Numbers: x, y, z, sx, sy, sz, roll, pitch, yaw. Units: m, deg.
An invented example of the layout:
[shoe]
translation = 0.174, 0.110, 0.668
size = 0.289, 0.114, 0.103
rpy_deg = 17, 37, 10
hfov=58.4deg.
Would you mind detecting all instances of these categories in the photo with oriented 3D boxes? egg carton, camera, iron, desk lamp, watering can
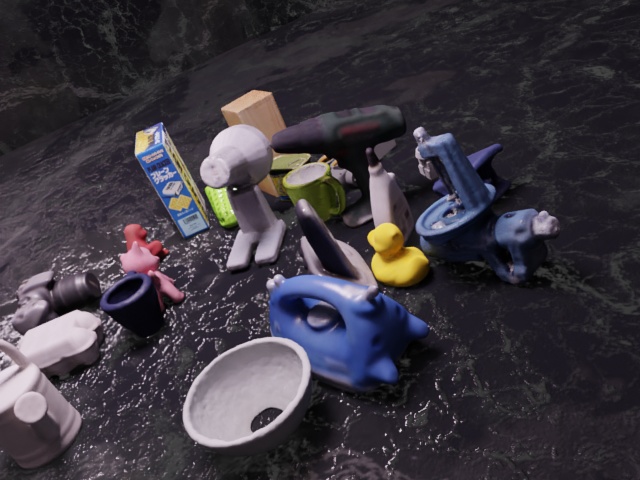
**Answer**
[egg carton]
translation = -0.449, 0.185, 0.986
size = 0.150, 0.069, 0.107
rpy_deg = -24, 30, -1
[camera]
translation = -0.506, 0.114, 1.106
size = 0.137, 0.101, 0.143
rpy_deg = -22, 30, 2
[iron]
translation = 0.002, 0.097, 0.747
size = 0.257, 0.142, 0.119
rpy_deg = 6, 42, 40
[desk lamp]
translation = -0.142, -0.089, 1.064
size = 0.117, 0.214, 0.203
rpy_deg = -14, 32, 15
[watering can]
translation = -0.422, 0.218, 0.793
size = 0.172, 0.194, 0.101
rpy_deg = -9, 34, 23

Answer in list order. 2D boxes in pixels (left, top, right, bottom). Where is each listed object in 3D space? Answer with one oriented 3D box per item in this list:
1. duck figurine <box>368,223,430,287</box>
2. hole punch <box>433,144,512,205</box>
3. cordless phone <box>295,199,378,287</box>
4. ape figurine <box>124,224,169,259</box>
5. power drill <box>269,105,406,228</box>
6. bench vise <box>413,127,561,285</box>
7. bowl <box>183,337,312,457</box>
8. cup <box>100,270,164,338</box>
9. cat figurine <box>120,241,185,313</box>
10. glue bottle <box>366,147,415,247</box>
[duck figurine]
translation = 0.111, 0.016, 0.854
size = 0.078, 0.086, 0.104
rpy_deg = -37, 33, -22
[hole punch]
translation = 0.245, -0.105, 0.948
size = 0.109, 0.091, 0.100
rpy_deg = -40, 34, -26
[cordless phone]
translation = 0.008, 0.003, 0.847
size = 0.094, 0.185, 0.147
rpy_deg = -26, 31, -3
[ape figurine]
translation = -0.371, 0.007, 1.190
size = 0.076, 0.092, 0.077
rpy_deg = -37, 33, -21
[power drill]
translation = 0.052, -0.132, 1.006
size = 0.229, 0.209, 0.075
rpy_deg = -23, 31, 1
[bench vise]
translation = 0.212, -0.057, 0.767
size = 0.206, 0.220, 0.122
rpy_deg = -2, 37, 32
[bowl]
translation = -0.077, 0.203, 0.701
size = 0.167, 0.075, 0.167
rpy_deg = -17, 31, 11
[cup]
translation = -0.311, 0.112, 0.981
size = 0.091, 0.095, 0.117
rpy_deg = -24, 30, 0
[cat figurine]
translation = -0.315, 0.059, 1.044
size = 0.067, 0.118, 0.127
rpy_deg = -35, 32, -18
[glue bottle]
translation = 0.104, -0.070, 0.908
size = 0.037, 0.173, 0.078
rpy_deg = 1, 38, 35
